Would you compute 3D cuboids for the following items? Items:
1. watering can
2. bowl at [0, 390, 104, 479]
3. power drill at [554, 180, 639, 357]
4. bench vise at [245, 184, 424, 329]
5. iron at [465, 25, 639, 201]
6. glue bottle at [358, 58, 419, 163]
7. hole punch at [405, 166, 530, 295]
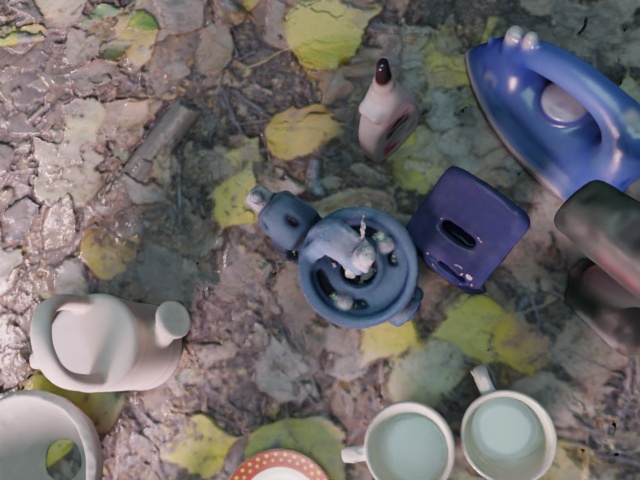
[{"bbox_3d":[-0.220,0.102,0.591,0.173,0.194,0.101,-37,74,0],"label":"watering can"},{"bbox_3d":[-0.306,0.251,0.634,0.167,0.075,0.167,-2,77,9],"label":"bowl"},{"bbox_3d":[0.301,0.051,0.507,0.075,0.208,0.229,-44,74,-2],"label":"power drill"},{"bbox_3d":[0.001,0.013,0.560,0.207,0.220,0.121,16,81,13],"label":"bench vise"},{"bbox_3d":[0.249,-0.149,0.595,0.118,0.141,0.258,-43,74,-2],"label":"iron"},{"bbox_3d":[0.070,-0.143,0.608,0.037,0.173,0.078,40,87,16],"label":"glue bottle"},{"bbox_3d":[0.153,-0.007,0.606,0.108,0.091,0.101,38,86,15],"label":"hole punch"}]
